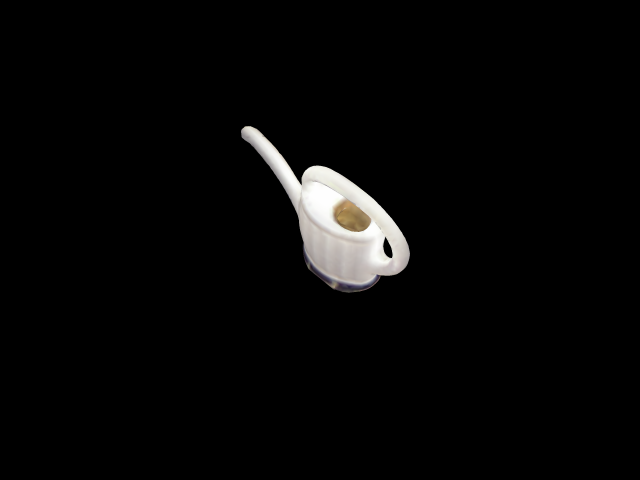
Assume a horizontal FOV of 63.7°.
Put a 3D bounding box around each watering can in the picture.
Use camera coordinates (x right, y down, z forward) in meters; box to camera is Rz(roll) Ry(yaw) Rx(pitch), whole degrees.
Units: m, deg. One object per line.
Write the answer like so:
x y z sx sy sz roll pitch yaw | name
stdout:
0.003 -0.043 0.850 0.351 0.219 0.105 37 60 26 | watering can
